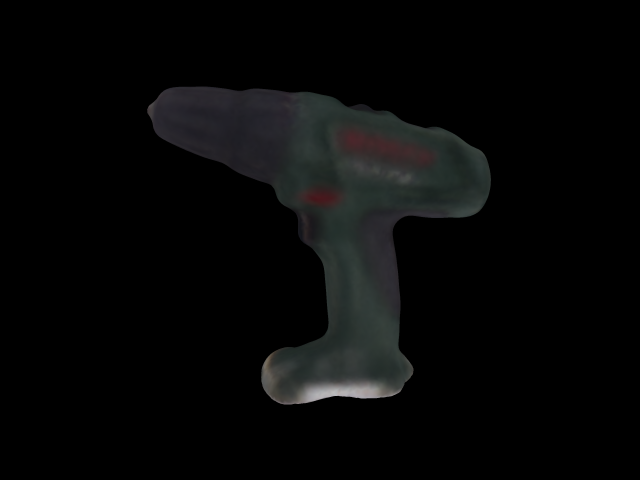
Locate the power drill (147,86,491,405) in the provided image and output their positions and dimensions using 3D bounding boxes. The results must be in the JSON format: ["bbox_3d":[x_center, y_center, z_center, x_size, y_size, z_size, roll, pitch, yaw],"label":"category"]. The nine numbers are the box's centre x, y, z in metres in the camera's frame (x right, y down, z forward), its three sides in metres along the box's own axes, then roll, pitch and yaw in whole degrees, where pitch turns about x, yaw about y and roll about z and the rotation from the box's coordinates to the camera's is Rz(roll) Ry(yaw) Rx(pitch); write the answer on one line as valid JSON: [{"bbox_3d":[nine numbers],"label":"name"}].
[{"bbox_3d":[0.004,0.001,0.400,0.230,0.208,0.075,-2,11,-11],"label":"power drill"}]
